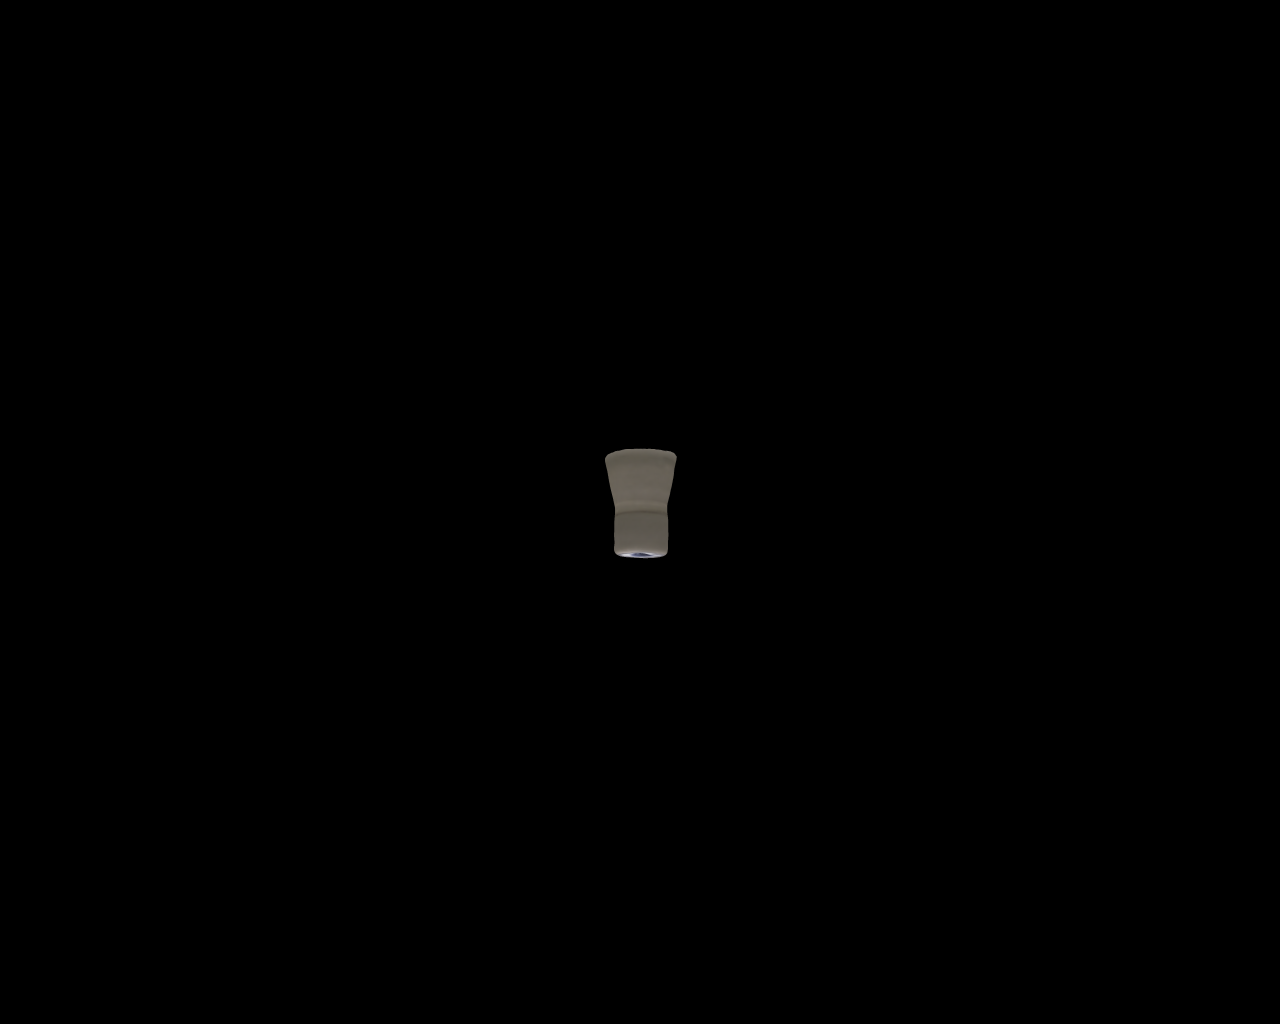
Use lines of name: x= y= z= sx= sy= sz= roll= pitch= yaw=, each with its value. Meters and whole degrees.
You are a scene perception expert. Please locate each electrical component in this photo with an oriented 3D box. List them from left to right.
electrical component: x=0.001 y=-0.003 z=0.650 sx=0.044 sy=0.065 sz=0.044 roll=0 pitch=-10 yaw=0
